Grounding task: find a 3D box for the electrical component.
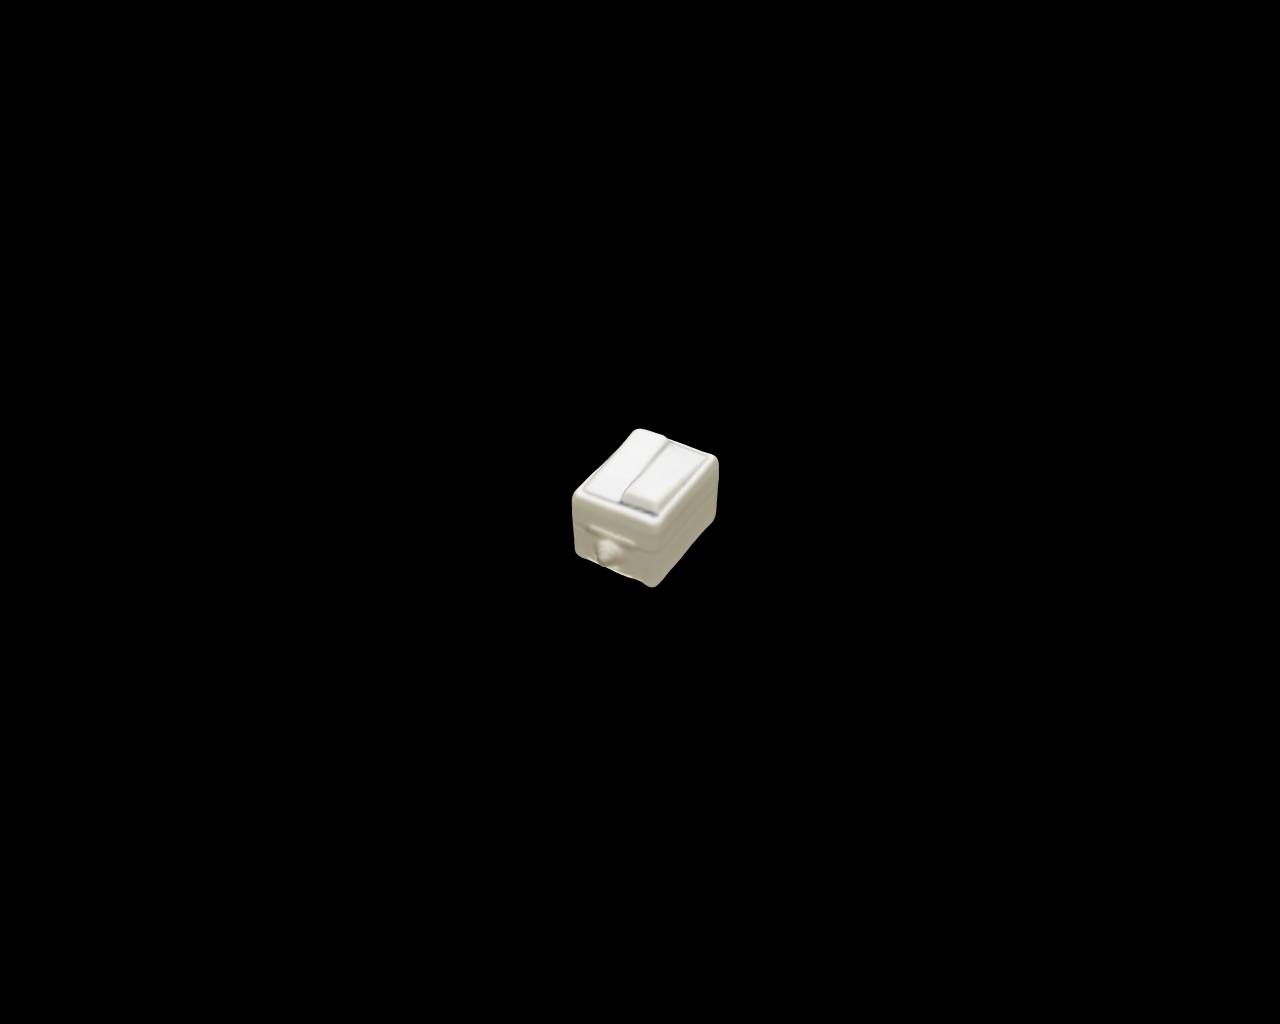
[{"bbox_3d":[0.001,-0.003,0.650,0.062,0.061,0.096,22,45,23],"label":"electrical component"}]
